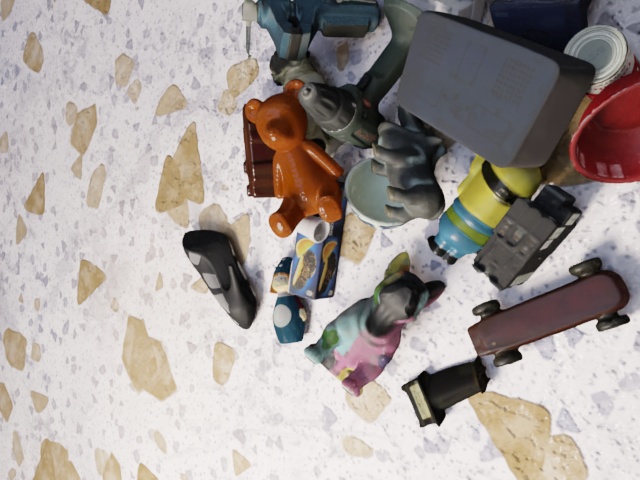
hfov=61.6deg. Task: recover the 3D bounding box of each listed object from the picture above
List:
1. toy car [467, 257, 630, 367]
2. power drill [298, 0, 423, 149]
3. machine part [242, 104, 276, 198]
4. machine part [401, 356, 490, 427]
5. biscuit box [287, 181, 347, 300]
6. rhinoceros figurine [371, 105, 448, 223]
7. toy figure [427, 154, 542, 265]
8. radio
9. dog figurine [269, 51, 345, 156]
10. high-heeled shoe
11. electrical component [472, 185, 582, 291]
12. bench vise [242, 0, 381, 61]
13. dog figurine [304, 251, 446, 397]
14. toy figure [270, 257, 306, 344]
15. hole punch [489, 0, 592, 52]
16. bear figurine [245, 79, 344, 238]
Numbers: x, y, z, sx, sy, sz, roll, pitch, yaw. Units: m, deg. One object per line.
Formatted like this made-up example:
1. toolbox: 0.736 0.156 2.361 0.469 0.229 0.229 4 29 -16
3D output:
1. toy car: 0.290 0.097 0.691 0.202 0.053 0.089 -31 70 29
2. power drill: 0.074 -0.234 0.769 0.086 0.232 0.207 28 90 26
3. machine part: -0.103 -0.154 0.934 0.179 0.056 0.179 175 90 -79
4. machine part: 0.185 0.218 0.782 0.139 0.039 0.084 -40 58 32
5. biscuit box: -0.002 -0.003 0.912 0.059 0.063 0.202 11 96 35
6. rhinoceros figurine: 0.130 -0.117 0.770 0.112 0.073 0.190 -7 64 3
7. toy figure: 0.222 -0.041 0.724 0.180 0.082 0.089 -54 29 21
8. radio: 0.199 -0.188 0.662 0.230 0.073 0.131 48 132 44
9. dog figurine: -0.041 -0.233 0.936 0.172 0.121 0.191 -56 45 19
10. high-heeled shoe: -0.202 0.073 1.080 0.249 0.086 0.145 34 141 51
11. electrical component: 0.264 -0.006 0.674 0.058 0.115 0.134 43 114 25
12. bench vise: -0.021 -0.406 0.864 0.224 0.128 0.240 -6 74 0
13. dog figurine: 0.088 0.125 0.820 0.108 0.191 0.219 42 85 11
14. toy figure: -0.057 0.105 0.959 0.064 0.058 0.154 -6 82 -2
15. hole punch: 0.280 -0.279 0.671 0.142 0.116 0.092 18 109 37
16. bear figurine: -0.041 -0.123 0.793 0.120 0.132 0.195 -15 115 20
